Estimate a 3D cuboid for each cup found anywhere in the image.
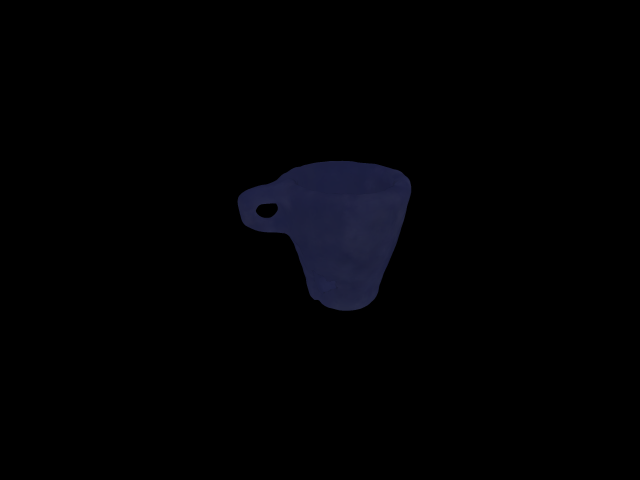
[{"bbox_3d":[0.004,0.001,0.400,0.118,0.095,0.091,-6,24,-14],"label":"cup"}]
